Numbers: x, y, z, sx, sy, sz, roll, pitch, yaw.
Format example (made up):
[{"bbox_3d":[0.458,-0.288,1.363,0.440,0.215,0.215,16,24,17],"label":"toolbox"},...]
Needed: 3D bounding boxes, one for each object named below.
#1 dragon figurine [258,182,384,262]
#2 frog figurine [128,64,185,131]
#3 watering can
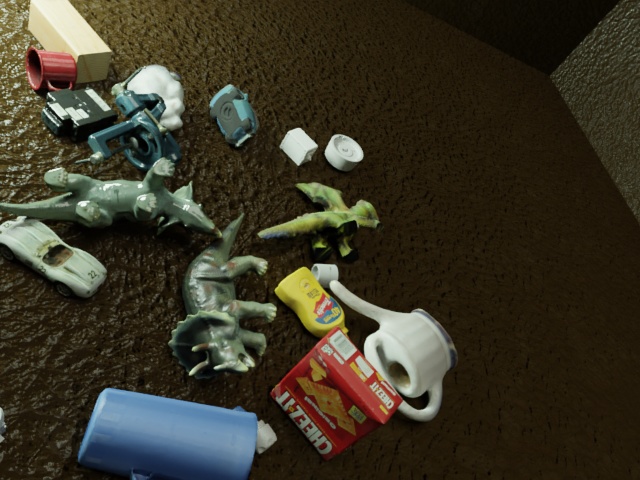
[{"bbox_3d":[0.004,-0.066,1.311,0.410,0.120,0.248,7,33,-31],"label":"dragon figurine"},{"bbox_3d":[-0.399,-0.342,1.260,0.137,0.120,0.162,-11,64,-2],"label":"frog figurine"},{"bbox_3d":[0.173,0.214,1.130,0.226,0.102,0.351,-18,72,-43],"label":"watering can"}]
